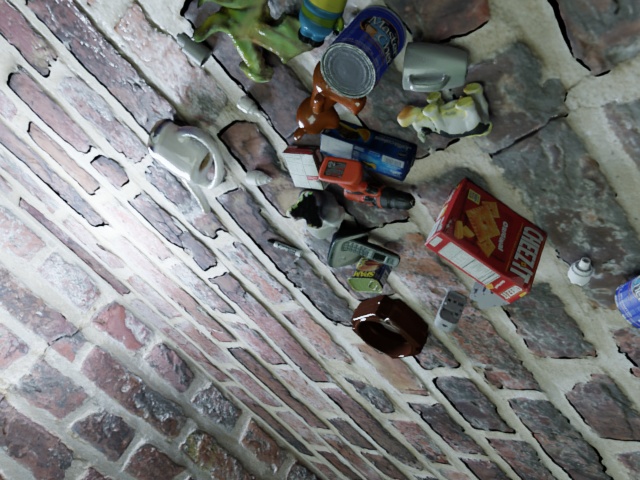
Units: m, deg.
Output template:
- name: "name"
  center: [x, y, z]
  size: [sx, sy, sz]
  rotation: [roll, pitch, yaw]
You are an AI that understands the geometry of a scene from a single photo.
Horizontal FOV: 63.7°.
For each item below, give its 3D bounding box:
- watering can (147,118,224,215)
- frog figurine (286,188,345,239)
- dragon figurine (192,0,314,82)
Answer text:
- name: "watering can"
  center: [-0.375, -0.207, 1.443]
  size: [0.225, 0.106, 0.340]
  rotation: [33, 146, 3]
- name: "frog figurine"
  center: [0.004, -0.067, 1.334]
  size: [0.137, 0.124, 0.158]
  rotation: [0, 170, 28]
- name: "dragon figurine"
  center: [-0.105, -0.445, 0.972]
  size: [0.242, 0.125, 0.403]
  rotation: [22, 150, -13]
